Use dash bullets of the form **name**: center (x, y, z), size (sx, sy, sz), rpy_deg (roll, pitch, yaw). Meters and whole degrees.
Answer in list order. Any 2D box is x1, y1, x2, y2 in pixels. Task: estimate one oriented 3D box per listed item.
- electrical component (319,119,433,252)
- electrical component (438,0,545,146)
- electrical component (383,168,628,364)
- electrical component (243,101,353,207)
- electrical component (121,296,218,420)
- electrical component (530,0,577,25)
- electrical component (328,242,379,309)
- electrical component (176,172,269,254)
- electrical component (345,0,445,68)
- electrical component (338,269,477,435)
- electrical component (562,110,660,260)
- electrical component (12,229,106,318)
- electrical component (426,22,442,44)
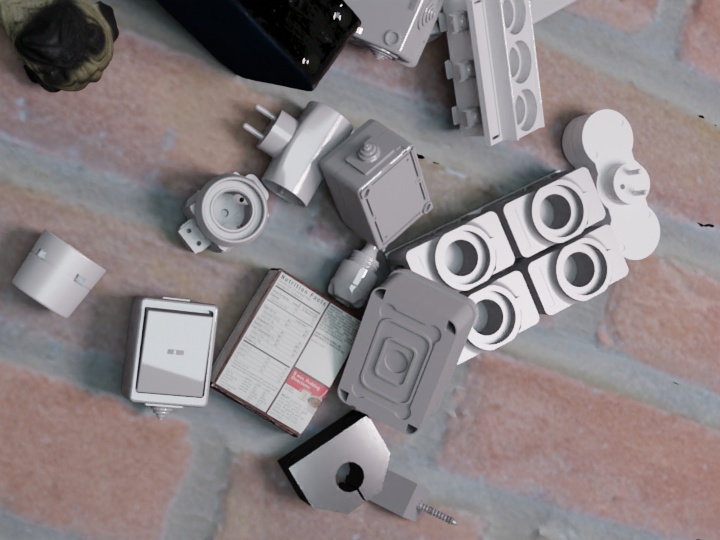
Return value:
- **electrical component**: center (0.010, -0.075, 0.875), size (0.062, 0.061, 0.096), rpy_deg (-42, 144, -14)
- **electrical component**: center (0.111, -0.174, 0.908), size (0.079, 0.063, 0.121), rpy_deg (-30, 117, -44)
- **electrical component**: center (0.131, -0.005, 0.933), size (0.186, 0.060, 0.105), rpy_deg (-26, 97, -17)
- **electrical component**: center (-0.058, -0.104, 0.880), size (0.079, 0.044, 0.077), rpy_deg (33, 80, -15)
- **electrical component**: center (-0.149, 0.070, 0.839), size (0.062, 0.061, 0.096), rpy_deg (7, 87, -18)
- **electrical component**: center (0.151, -0.260, 0.949), size (0.083, 0.047, 0.075), rpy_deg (-31, 99, -16)
- **electrical component**: center (0.000, 0.000, 0.903), size (0.035, 0.035, 0.061), rpy_deg (32, 78, -16)
- **electrical component**: center (-0.106, -0.046, 0.856), size (0.078, 0.057, 0.058), rpy_deg (-39, 101, -15)
- **electrical component**: center (0.018, -0.224, 0.874), size (0.100, 0.048, 0.099), rpy_deg (26, 98, 15)
- **electrical component**: center (0.039, 0.064, 0.869), size (0.078, 0.057, 0.113), rpy_deg (26, 115, 14)
- **electrical component**: center (0.233, -0.076, 0.960), size (0.052, 0.074, 0.138), rpy_deg (-19, 96, -18)
- **electrical component**: center (-0.230, 0.004, 0.817), size (0.055, 0.055, 0.047), rpy_deg (36, 83, -15)
- **electrical component**: center (0.040, -0.225, 0.916), size (0.044, 0.044, 0.065), rpy_deg (-18, 90, -18)
